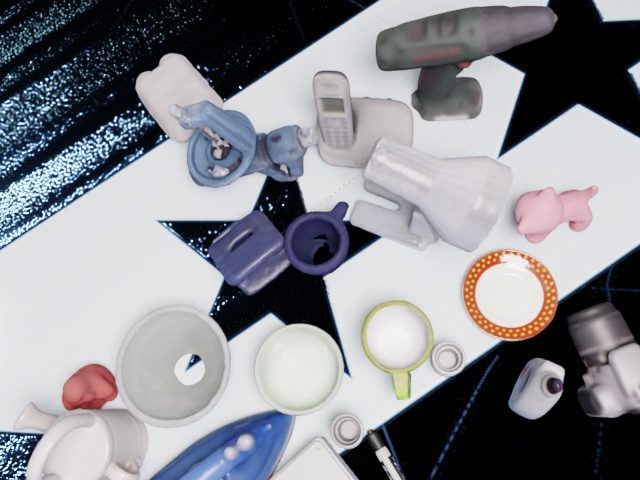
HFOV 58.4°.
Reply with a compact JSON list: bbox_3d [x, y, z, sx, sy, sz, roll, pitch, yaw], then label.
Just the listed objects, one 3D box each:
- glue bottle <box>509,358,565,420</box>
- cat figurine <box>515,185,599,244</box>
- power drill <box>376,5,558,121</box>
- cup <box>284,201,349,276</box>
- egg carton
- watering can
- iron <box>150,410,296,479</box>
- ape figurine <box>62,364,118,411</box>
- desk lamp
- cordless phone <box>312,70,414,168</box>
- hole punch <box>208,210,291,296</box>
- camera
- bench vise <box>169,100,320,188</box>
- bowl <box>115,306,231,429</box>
[{"bbox_3d":[0.271,0.179,0.699,0.037,0.173,0.078,23,78,14],"label":"glue bottle"},{"bbox_3d":[0.319,-0.043,0.786,0.127,0.118,0.067,-19,72,3],"label":"cat figurine"},{"bbox_3d":[0.196,-0.252,0.817,0.229,0.208,0.075,-2,74,8],"label":"power drill"},{"bbox_3d":[0.008,0.003,0.830,0.091,0.095,0.118,32,81,16],"label":"cup"},{"bbox_3d":[-0.234,-0.235,0.947,0.107,0.069,0.150,-40,72,-4],"label":"egg carton"},{"bbox_3d":[-0.318,0.271,0.747,0.172,0.194,0.101,4,74,10],"label":"watering can"},{"bbox_3d":[-0.143,0.306,0.739,0.258,0.141,0.118,-41,72,-5],"label":"iron"},{"bbox_3d":[-0.336,0.215,0.820,0.077,0.092,0.076,3,74,9],"label":"ape figurine"},{"bbox_3d":[0.137,-0.056,0.765,0.203,0.214,0.118,20,78,14],"label":"desk lamp"},{"bbox_3d":[0.061,-0.178,0.827,0.147,0.185,0.094,1,74,9],"label":"cordless phone"},{"bbox_3d":[-0.108,0.015,0.845,0.109,0.091,0.101,-40,72,-4],"label":"hole punch"},{"bbox_3d":[0.391,0.144,0.729,0.143,0.101,0.136,-20,72,2],"label":"camera"},{"bbox_3d":[-0.115,-0.156,0.828,0.207,0.220,0.121,-25,72,1],"label":"bench vise"},{"bbox_3d":[-0.199,0.181,0.818,0.167,0.075,0.167,-2,74,8],"label":"bowl"}]
